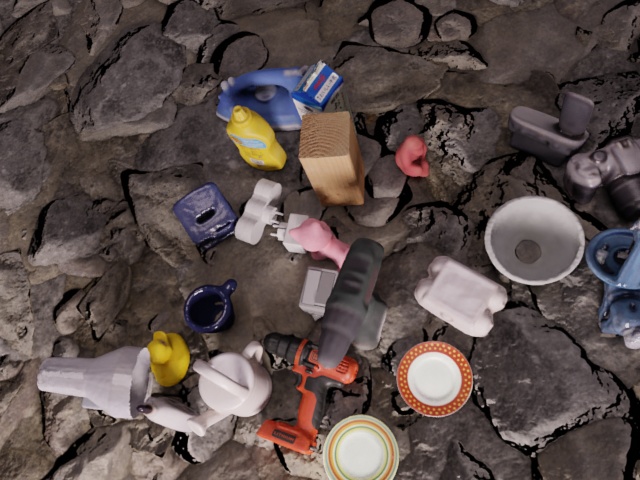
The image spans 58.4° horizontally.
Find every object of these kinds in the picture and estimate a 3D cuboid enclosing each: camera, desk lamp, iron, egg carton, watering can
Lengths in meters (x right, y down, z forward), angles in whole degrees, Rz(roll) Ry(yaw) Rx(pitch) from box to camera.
[{"bbox_3d":[0.533,-0.105,1.023,0.143,0.101,0.136,-17,67,5],"label":"camera"},{"bbox_3d":[-0.377,0.253,1.015,0.203,0.214,0.118,0,69,12],"label":"desk lamp"},{"bbox_3d":[-0.121,-0.315,1.220,0.258,0.142,0.118,-3,69,11],"label":"iron"},{"bbox_3d":[0.249,0.100,1.021,0.150,0.069,0.107,29,78,21],"label":"egg carton"},{"bbox_3d":[-0.157,0.252,0.980,0.100,0.194,0.173,7,71,15],"label":"watering can"}]

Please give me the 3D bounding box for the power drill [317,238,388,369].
[{"bbox_3d":[0.061,0.122,0.976,0.075,0.209,0.230,11,72,16],"label":"power drill"}]

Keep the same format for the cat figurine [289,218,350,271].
[{"bbox_3d":[0.010,0.004,1.082,0.127,0.118,0.067,28,77,20],"label":"cat figurine"}]

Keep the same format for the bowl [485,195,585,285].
[{"bbox_3d":[0.379,0.009,1.026,0.167,0.075,0.167,-4,69,10],"label":"bowl"}]

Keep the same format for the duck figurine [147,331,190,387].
[{"bbox_3d":[-0.296,0.221,1.080,0.077,0.086,0.104,-10,68,8],"label":"duck figurine"}]

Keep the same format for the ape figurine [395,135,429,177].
[{"bbox_3d":[0.184,-0.173,1.128,0.076,0.092,0.078,26,77,20],"label":"ape figurine"}]

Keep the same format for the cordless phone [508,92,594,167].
[{"bbox_3d":[0.424,-0.229,1.048,0.147,0.185,0.094,26,77,20],"label":"cordless phone"}]

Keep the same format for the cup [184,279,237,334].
[{"bbox_3d":[-0.191,0.129,1.089,0.091,0.095,0.118,37,81,22],"label":"cup"}]

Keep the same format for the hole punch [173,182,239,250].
[{"bbox_3d":[-0.227,-0.049,1.167,0.108,0.091,0.101,-34,66,-2],"label":"hole punch"}]

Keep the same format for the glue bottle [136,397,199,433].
[{"bbox_3d":[-0.273,0.300,0.997,0.078,0.173,0.037,25,76,20],"label":"glue bottle"}]

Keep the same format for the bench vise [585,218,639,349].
[{"bbox_3d":[0.503,0.055,0.902,0.121,0.220,0.207,-17,67,5],"label":"bench vise"}]
